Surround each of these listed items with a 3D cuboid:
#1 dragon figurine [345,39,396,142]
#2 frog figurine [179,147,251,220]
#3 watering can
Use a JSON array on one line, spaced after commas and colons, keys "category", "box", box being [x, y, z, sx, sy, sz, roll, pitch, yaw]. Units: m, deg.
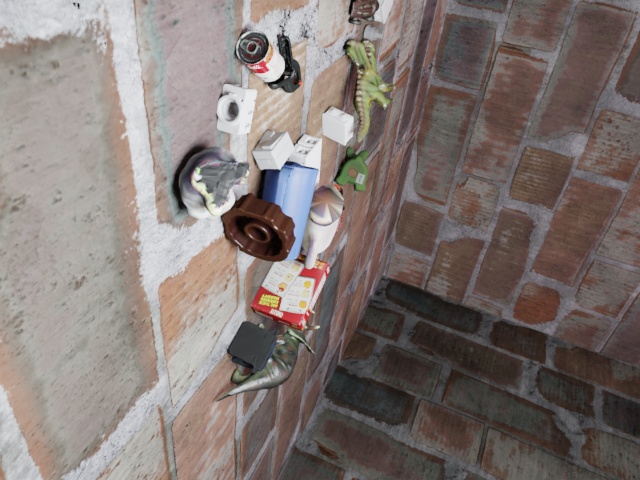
[{"category": "dragon figurine", "box": [0.127, -0.502, 1.608, 0.239, 0.121, 0.420, 57, 33, -28]}, {"category": "frog figurine", "box": [-0.212, -0.104, 0.985, 0.159, 0.122, 0.138, -7, -111, 67]}, {"category": "watering can", "box": [0.005, -0.078, 1.547, 0.219, 0.104, 0.356, 108, -4, -47]}]
